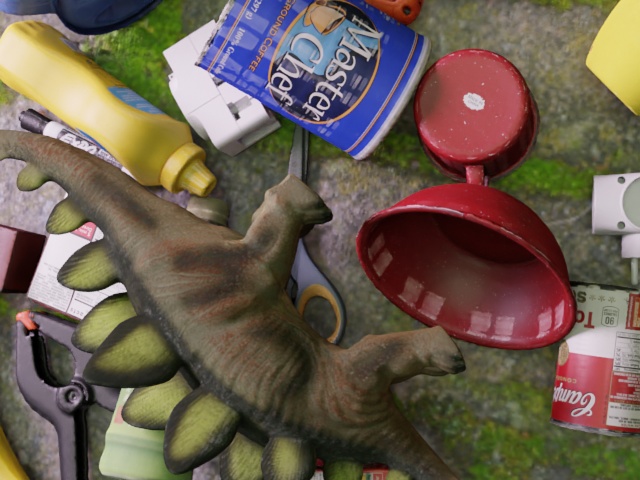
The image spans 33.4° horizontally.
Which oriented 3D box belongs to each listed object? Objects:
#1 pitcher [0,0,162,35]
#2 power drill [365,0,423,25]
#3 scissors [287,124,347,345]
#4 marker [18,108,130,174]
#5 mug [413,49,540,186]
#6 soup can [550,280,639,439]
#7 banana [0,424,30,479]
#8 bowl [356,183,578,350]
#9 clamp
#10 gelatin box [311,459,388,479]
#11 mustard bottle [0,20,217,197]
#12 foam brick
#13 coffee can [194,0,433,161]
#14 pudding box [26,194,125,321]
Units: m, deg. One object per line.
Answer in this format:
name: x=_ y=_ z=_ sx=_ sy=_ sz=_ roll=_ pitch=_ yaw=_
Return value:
pitcher: x=-0.223 y=-0.283 z=0.832 sx=0.145 sy=0.149 sz=0.243 roll=-46 pitch=75 yaw=18
power drill: x=0.011 y=-0.270 z=0.820 sx=0.184 sy=0.057 sz=0.188 roll=17 pitch=93 yaw=9
scissors: x=-0.005 y=0.001 z=0.828 sx=0.096 sy=0.016 sz=0.202 roll=21 pitch=91 yaw=11
marker: x=-0.195 y=-0.077 z=0.872 sx=0.121 sy=0.020 sz=0.020 roll=27 pitch=92 yaw=13
mug: x=0.112 y=-0.079 z=0.773 sx=0.093 sy=0.081 sz=0.117 roll=0 pitch=87 yaw=12
soup can: x=0.202 y=0.083 z=0.750 sx=0.068 sy=0.068 sz=0.102 roll=7 pitch=88 yaw=13
banana: x=-0.271 y=0.136 z=0.867 sx=0.070 sy=0.037 sz=0.198 roll=-26 pitch=80 yaw=10
bowl: x=0.109 y=0.010 z=0.751 sx=0.162 sy=0.162 sz=0.055 roll=21 pitch=60 yaw=13
clamp: x=-0.179 y=0.123 z=0.849 sx=0.120 sy=0.039 sz=0.171 roll=-27 pitch=84 yaw=-1
gelatin box: x=0.021 y=0.175 z=0.774 sx=0.073 sy=0.089 sz=0.030 roll=-2 pitch=83 yaw=12
mustard bottle: x=-0.158 y=-0.095 z=0.826 sx=0.192 sy=0.096 sz=0.058 roll=36 pitch=94 yaw=12
foam brick: x=-0.273 y=0.010 z=0.868 sx=0.078 sy=0.053 sz=0.051 roll=14 pitch=90 yaw=12
coffee can: x=-0.005 y=-0.135 z=0.769 sx=0.140 sy=0.103 sz=0.103 roll=29 pitch=93 yaw=-10
pudding box: x=-0.172 y=0.012 z=0.853 sx=0.090 sy=0.039 sz=0.113 roll=21 pitch=93 yaw=12
